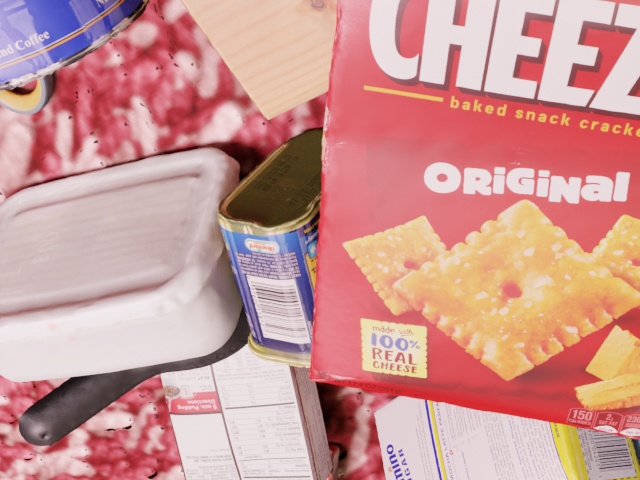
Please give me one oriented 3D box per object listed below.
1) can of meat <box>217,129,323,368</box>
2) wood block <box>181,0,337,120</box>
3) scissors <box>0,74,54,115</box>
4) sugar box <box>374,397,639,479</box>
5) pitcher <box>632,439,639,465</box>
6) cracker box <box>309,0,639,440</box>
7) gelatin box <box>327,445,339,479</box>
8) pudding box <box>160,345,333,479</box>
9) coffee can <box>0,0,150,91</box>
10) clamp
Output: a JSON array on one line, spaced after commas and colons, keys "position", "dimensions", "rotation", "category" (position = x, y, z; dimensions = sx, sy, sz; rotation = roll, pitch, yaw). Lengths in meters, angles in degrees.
[{"position": [-0.004, 0.001, 0.551], "dimensions": [0.058, 0.102, 0.084], "rotation": [8, 127, 30], "category": "can of meat"}, {"position": [0.046, -0.144, 0.437], "dimensions": [0.206, 0.090, 0.090], "rotation": [-22, 120, 27], "category": "wood block"}, {"position": [-0.188, -0.139, 0.545], "dimensions": [0.096, 0.016, 0.202], "rotation": [10, 128, 5], "category": "scissors"}, {"position": [0.094, 0.112, 0.587], "dimensions": [0.048, 0.093, 0.176], "rotation": [1, 155, -24], "category": "sugar box"}, {"position": [0.229, 0.006, 0.492], "dimensions": [0.149, 0.145, 0.243], "rotation": [10, 125, -10], "category": "pitcher"}, {"position": [0.085, -0.024, 0.418], "dimensions": [0.164, 0.072, 0.214], "rotation": [10, 130, 7], "category": "cracker box"}, {"position": [-0.026, 0.175, 0.734], "dimensions": [0.073, 0.030, 0.089], "rotation": [8, 128, 8], "category": "gelatin box"}, {"position": [-0.047, 0.105, 0.664], "dimensions": [0.090, 0.039, 0.113], "rotation": [-6, 110, 16], "category": "pudding box"}, {"position": [-0.151, -0.150, 0.472], "dimensions": [0.103, 0.102, 0.140], "rotation": [-11, 123, 21], "category": "coffee can"}, {"position": [-0.095, 0.048, 0.627], "dimensions": [0.171, 0.120, 0.039], "rotation": [-23, 126, 3], "category": "clamp"}]
